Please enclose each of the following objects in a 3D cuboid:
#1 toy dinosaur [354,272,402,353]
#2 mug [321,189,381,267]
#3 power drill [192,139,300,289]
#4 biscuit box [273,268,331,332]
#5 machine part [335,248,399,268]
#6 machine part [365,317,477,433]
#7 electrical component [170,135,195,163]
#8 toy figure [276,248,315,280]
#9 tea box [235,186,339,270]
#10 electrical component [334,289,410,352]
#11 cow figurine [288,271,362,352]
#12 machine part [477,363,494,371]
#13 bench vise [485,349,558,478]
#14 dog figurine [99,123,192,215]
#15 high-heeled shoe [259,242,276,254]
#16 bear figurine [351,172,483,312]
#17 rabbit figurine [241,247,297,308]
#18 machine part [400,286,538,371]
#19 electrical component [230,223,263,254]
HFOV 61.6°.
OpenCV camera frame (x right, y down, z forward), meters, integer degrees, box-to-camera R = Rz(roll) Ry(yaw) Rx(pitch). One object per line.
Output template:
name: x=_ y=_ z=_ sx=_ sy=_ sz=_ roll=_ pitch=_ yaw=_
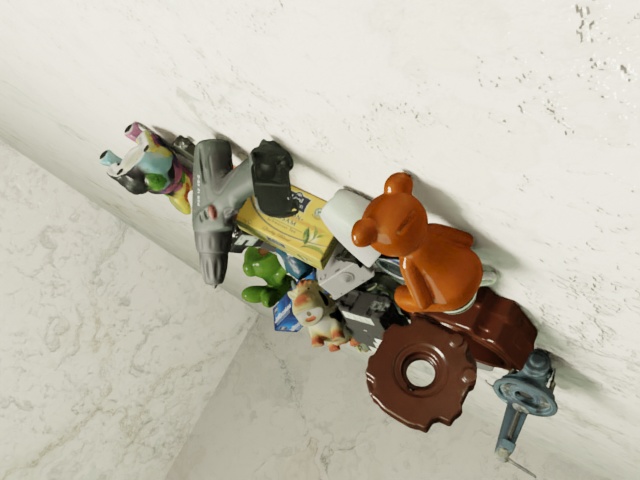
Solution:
toy dinosaur: x=0.089 y=0.124 z=1.165 sx=0.192 sy=0.131 sz=0.404 roll=22 pitch=158 yaw=25
mug: x=0.055 y=-0.023 z=0.787 sx=0.107 sy=0.081 sz=0.109 roll=40 pitch=172 yaw=2
power drill: x=-0.122 y=-0.050 z=0.805 sx=0.086 sy=0.232 sz=0.207 roll=-2 pitch=172 yaw=-37
biscuit box: x=-0.034 y=0.130 z=1.154 sx=0.059 sy=0.063 sz=0.202 roll=11 pitch=141 yaw=-27
machine part: x=0.099 y=0.017 z=0.850 sx=0.139 sy=0.084 sz=0.039 roll=9 pitch=128 yaw=33
machine part: x=0.161 y=0.212 z=0.859 sx=0.180 sy=0.179 sz=0.056 roll=23 pitch=162 yaw=22
electrical component: x=-0.236 y=-0.160 z=0.971 sx=0.063 sy=0.021 sz=0.094 roll=34 pitch=165 yaw=-21
toy figure: x=-0.068 y=0.005 z=1.052 sx=0.154 sy=0.058 sz=0.064 roll=55 pitch=148 yaw=17
tea box: x=-0.048 y=-0.032 z=0.898 sx=0.170 sy=0.098 sz=0.068 roll=24 pitch=166 yaw=13
electrical component: x=0.104 y=0.155 z=0.985 sx=0.115 sy=0.058 sz=0.134 roll=13 pitch=143 yaw=46
cow figurine: x=0.008 y=0.140 z=1.035 sx=0.085 sy=0.127 sz=0.194 roll=-23 pitch=154 yaw=17
machine part: x=0.270 y=0.208 z=1.089 sx=0.243 sy=0.079 sz=0.079 roll=14 pitch=164 yaw=9
bench vise: x=0.389 y=0.328 z=1.051 sx=0.129 sy=0.240 sz=0.223 roll=26 pitch=149 yaw=15
dog figurine: x=-0.301 y=-0.120 z=1.052 sx=0.219 sy=0.108 sz=0.192 roll=38 pitch=-179 yaw=-45
high-heeled shoe: x=-0.085 y=-0.008 z=1.175 sx=0.249 sy=0.086 sz=0.145 roll=40 pitch=-158 yaw=29
bear figurine: x=0.113 y=0.010 z=0.689 sx=0.195 sy=0.120 sz=0.132 roll=36 pitch=168 yaw=-21
rabbit figurine: x=-0.102 y=0.089 z=1.256 sx=0.121 sy=0.159 sz=0.170 roll=9 pitch=138 yaw=38
machine part: x=0.259 y=0.145 z=0.945 sx=0.202 sy=0.087 sz=0.200 roll=17 pitch=162 yaw=46
electrical component: x=-0.145 y=-0.014 z=1.040 sx=0.075 sy=0.048 sz=0.119 roll=5 pitch=159 yaw=-20
